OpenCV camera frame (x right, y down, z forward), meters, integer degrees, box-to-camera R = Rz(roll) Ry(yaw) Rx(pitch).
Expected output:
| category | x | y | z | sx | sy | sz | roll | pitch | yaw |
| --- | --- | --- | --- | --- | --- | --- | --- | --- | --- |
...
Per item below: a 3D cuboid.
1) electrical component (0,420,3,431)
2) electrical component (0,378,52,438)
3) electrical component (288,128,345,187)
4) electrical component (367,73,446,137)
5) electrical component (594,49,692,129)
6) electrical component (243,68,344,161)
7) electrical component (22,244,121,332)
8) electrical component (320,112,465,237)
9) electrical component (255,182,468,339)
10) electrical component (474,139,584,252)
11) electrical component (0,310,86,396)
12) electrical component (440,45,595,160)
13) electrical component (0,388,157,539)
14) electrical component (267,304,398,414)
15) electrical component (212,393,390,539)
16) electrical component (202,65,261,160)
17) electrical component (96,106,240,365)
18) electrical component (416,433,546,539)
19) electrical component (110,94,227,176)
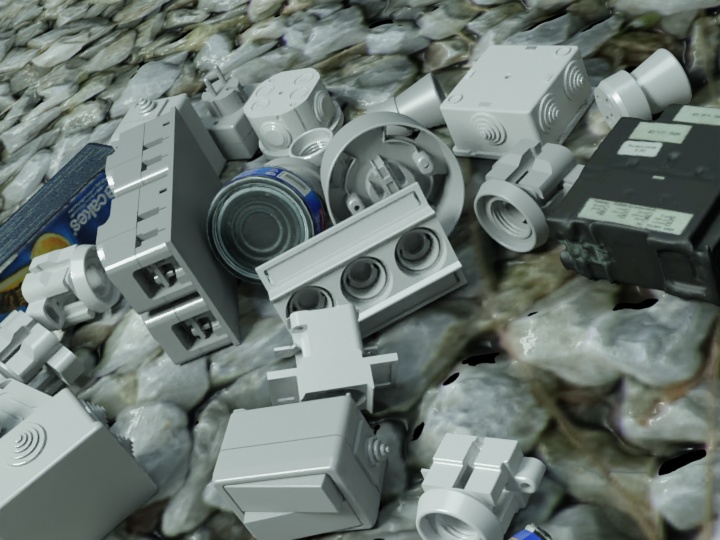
| category | x | y | z | sx | sy | sz | roll | pitch | yaw |
| --- | --- | --- | --- | --- | --- | --- | --- | --- | --- |
| electrical component | -0.293 | 0.104 | 0.698 | 0.083 | 0.075 | 0.047 | -17 | 38 | 14 |
| electrical component | -0.248 | 0.140 | 0.741 | 0.078 | 0.057 | 0.113 | 13 | 53 | 42 |
| electrical component | -0.031 | -0.086 | 0.877 | 0.040 | 0.046 | 0.040 | -17 | 38 | 14 |
| electrical component | 0.039 | -0.129 | 0.889 | 0.065 | 0.044 | 0.044 | -24 | 37 | 14 |
| electrical component | 0.204 | -0.127 | 0.778 | 0.055 | 0.045 | 0.045 | -29 | 37 | 0 |
| electrical component | -0.059 | -0.137 | 0.949 | 0.080 | 0.051 | 0.080 | -17 | 38 | 14 |
| electrical component | -0.234 | 0.012 | 0.882 | 0.057 | 0.058 | 0.078 | -17 | 39 | 19 |
| electrical component | 0.021 | -0.063 | 0.779 | 0.099 | 0.099 | 0.064 | -28 | 31 | 0 |
| electrical component | 0.000 | 0.000 | 0.736 | 0.121 | 0.078 | 0.063 | -28 | 19 | 0 |
| electrical component | 0.115 | -0.049 | 0.733 | 0.078 | 0.058 | 0.057 | 20 | 55 | 44 |
| electrical component | -0.258 | 0.073 | 0.823 | 0.078 | 0.058 | 0.057 | 30 | 66 | 29 |
| electrical component | 0.121 | -0.131 | 0.831 | 0.100 | 0.048 | 0.099 | 11 | 51 | 40 |
| electrical component | -0.190 | 0.134 | 0.679 | 0.100 | 0.099 | 0.048 | -40 | 51 | -14 |
| electrical component | -0.019 | 0.057 | 0.679 | 0.081 | 0.042 | 0.063 | -8 | 62 | -5 |
| electrical component | -0.029 | 0.117 | 0.625 | 0.096 | 0.061 | 0.061 | -11 | 40 | 22 |
| electrical component | -0.119 | -0.150 | 0.982 | 0.047 | 0.076 | 0.065 | 1 | 46 | 33 |
| electrical component | -0.146 | -0.028 | 0.833 | 0.060 | 0.105 | 0.186 | -22 | 37 | 9 |
| electrical component | 0.060 | 0.122 | 0.578 | 0.066 | 0.048 | 0.055 | 1 | 38 | 33 |
| electrical component | -0.173 | -0.107 | 0.949 | 0.062 | 0.096 | 0.061 | -6 | 43 | 27 |
